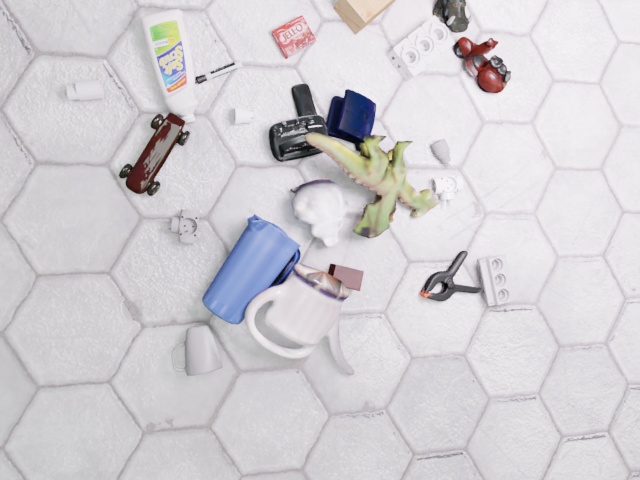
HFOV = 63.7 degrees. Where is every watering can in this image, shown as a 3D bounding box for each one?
[{"bbox_3d":[-0.008,0.190,1.220,0.344,0.105,0.223,29,96,-28],"label":"watering can"}]

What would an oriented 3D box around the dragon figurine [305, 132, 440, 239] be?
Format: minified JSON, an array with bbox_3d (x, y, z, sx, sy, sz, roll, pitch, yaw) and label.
[{"bbox_3d":[0.130,-0.123,1.242,0.411,0.122,0.242,0,92,-32],"label":"dragon figurine"}]

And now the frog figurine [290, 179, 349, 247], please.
[{"bbox_3d":[0.004,-0.063,1.242,0.138,0.121,0.161,-6,79,-32],"label":"frog figurine"}]
